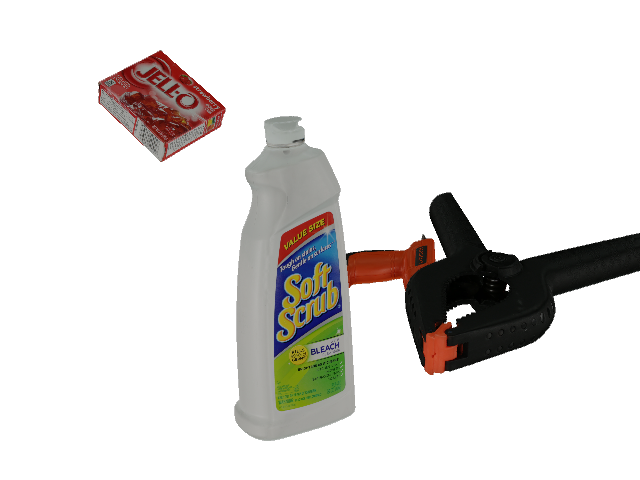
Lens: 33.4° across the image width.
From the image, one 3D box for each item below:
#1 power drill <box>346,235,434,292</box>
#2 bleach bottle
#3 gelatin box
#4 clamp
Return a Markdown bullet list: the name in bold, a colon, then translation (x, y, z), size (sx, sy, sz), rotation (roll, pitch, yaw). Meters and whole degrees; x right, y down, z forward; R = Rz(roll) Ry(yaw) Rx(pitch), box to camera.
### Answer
- **power drill**: translation (0.038, 0.048, 1.222), size (0.188, 0.057, 0.184), rotation (0, 28, 8)
- **bleach bottle**: translation (-0.028, 0.028, 0.858), size (0.102, 0.251, 0.068), rotation (-12, 18, -26)
- **gelatin box**: translation (-0.141, -0.121, 0.943), size (0.073, 0.089, 0.030), rotation (-36, -19, -34)
- **clamp**: translation (0.108, 0.023, 0.706), size (0.165, 0.036, 0.209), rotation (17, 31, 32)
